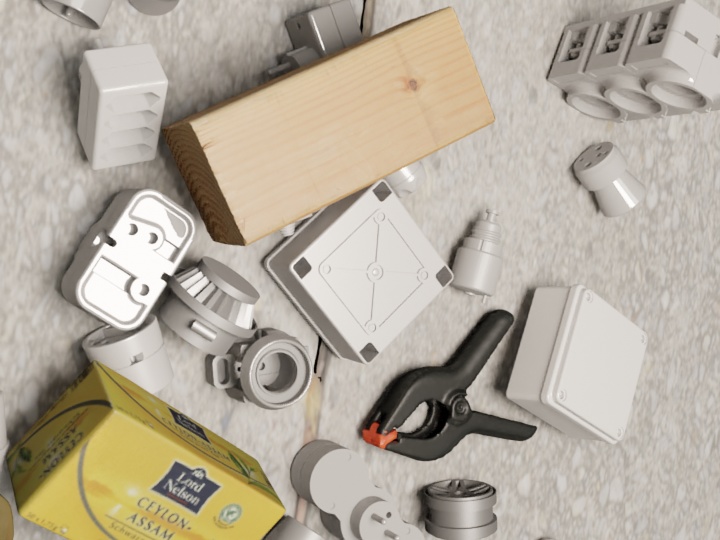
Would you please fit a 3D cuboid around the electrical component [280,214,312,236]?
[{"bbox_3d":[-0.063,-0.066,0.821,0.043,0.043,0.081,-16,101,-26],"label":"electrical component"}]

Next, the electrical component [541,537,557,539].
[{"bbox_3d":[0.181,0.263,0.963,0.035,0.061,0.035,-2,95,-27],"label":"electrical component"}]

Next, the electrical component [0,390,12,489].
[{"bbox_3d":[-0.258,0.119,0.735,0.044,0.044,0.065,-18,106,-25],"label":"electrical component"}]

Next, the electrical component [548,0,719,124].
[{"bbox_3d":[0.243,-0.170,0.913,0.089,0.150,0.061,24,81,-27],"label":"electrical component"}]

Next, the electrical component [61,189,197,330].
[{"bbox_3d":[-0.165,-0.009,0.763,0.054,0.059,0.095,36,78,-25],"label":"electrical component"}]

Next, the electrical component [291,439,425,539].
[{"bbox_3d":[0.007,0.199,0.860,0.052,0.074,0.138,-43,111,-18],"label":"electrical component"}]

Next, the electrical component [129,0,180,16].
[{"bbox_3d":[-0.137,-0.206,0.760,0.044,0.065,0.044,-2,95,-27],"label":"electrical component"}]

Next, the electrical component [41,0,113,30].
[{"bbox_3d":[-0.200,-0.218,0.738,0.079,0.044,0.077,25,82,-27],"label":"electrical component"}]

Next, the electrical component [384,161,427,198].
[{"bbox_3d":[0.026,-0.090,0.871,0.035,0.035,0.061,-44,109,-18],"label":"electrical component"}]

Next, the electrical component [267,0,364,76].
[{"bbox_3d":[-0.035,-0.155,0.828,0.076,0.047,0.083,-26,105,-23],"label":"electrical component"}]

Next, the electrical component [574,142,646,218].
[{"bbox_3d":[0.225,-0.082,0.970,0.045,0.045,0.055,-47,112,-17],"label":"electrical component"}]

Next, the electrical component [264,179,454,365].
[{"bbox_3d":[0.000,0.000,0.852,0.109,0.056,0.108,-44,112,-18],"label":"electrical component"}]

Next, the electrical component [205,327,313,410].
[{"bbox_3d":[-0.071,0.075,0.820,0.078,0.057,0.058,-6,96,-27],"label":"electrical component"}]

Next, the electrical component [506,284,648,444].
[{"bbox_3d":[0.191,0.083,0.941,0.109,0.056,0.108,33,67,-36],"label":"electrical component"}]

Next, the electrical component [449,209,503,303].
[{"bbox_3d":[0.102,-0.013,0.913,0.040,0.040,0.078,18,85,-27],"label":"electrical component"}]

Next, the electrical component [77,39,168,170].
[{"bbox_3d":[-0.172,-0.127,0.748,0.047,0.083,0.075,-14,62,-26],"label":"electrical component"}]

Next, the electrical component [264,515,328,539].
[{"bbox_3d":[-0.047,0.247,0.852,0.079,0.044,0.077,39,76,-25],"label":"electrical component"}]

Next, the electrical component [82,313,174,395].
[{"bbox_3d":[-0.165,0.064,0.772,0.055,0.055,0.047,-26,109,-24],"label":"electrical component"}]
